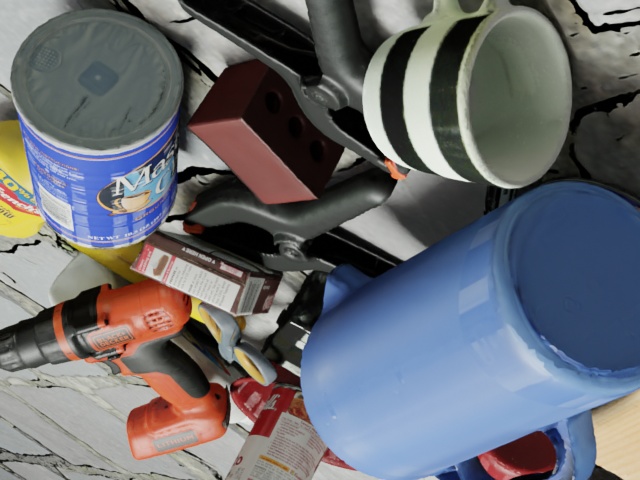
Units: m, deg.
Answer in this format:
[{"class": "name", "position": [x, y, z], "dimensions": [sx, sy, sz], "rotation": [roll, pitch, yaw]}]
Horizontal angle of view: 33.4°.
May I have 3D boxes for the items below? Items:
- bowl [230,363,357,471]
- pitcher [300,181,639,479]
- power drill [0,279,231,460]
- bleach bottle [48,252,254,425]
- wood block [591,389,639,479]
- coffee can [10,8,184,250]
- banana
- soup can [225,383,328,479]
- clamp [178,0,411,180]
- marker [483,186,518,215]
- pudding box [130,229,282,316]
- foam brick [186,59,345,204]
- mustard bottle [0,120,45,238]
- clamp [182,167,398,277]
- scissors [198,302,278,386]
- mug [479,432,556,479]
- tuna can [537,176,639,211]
[{"class": "bowl", "position": [-0.002, 0.154, 1.007], "dimensions": [0.162, 0.055, 0.162], "rotation": [22, 152, 12]}, {"class": "pitcher", "position": [0.095, 0.066, 0.606], "dimensions": [0.149, 0.145, 0.243], "rotation": [18, 156, -14]}, {"class": "power drill", "position": [-0.174, 0.119, 0.945], "dimensions": [0.184, 0.057, 0.187], "rotation": [-16, 133, 12]}, {"class": "bleach bottle", "position": [-0.147, 0.111, 1.053], "dimensions": [0.250, 0.068, 0.103], "rotation": [43, 177, -38]}, {"class": "wood block", "position": [0.231, 0.077, 0.623], "dimensions": [0.091, 0.090, 0.206], "rotation": [29, 153, -1]}, {"class": "coffee can", "position": [-0.143, -0.069, 0.701], "dimensions": [0.103, 0.102, 0.140], "rotation": [26, 154, 4]}, {"class": "banana", "position": [-0.150, 0.025, 0.948], "dimensions": [0.198, 0.037, 0.069], "rotation": [31, 178, 0]}, {"class": "soup can", "position": [-0.032, 0.184, 0.912], "dimensions": [0.068, 0.102, 0.068], "rotation": [22, 152, 12]}, {"class": "clamp", "position": [0.010, -0.095, 0.580], "dimensions": [0.171, 0.039, 0.120], "rotation": [38, 164, -29]}, {"class": "marker", "position": [0.109, -0.014, 0.654], "dimensions": [0.020, 0.020, 0.121], "rotation": [20, 152, 15]}, {"class": "pudding box", "position": [-0.085, 0.026, 0.835], "dimensions": [0.090, 0.039, 0.113], "rotation": [22, 179, 10]}, {"class": "foam brick", "position": [-0.031, -0.067, 0.656], "dimensions": [0.051, 0.053, 0.078], "rotation": [-4, 140, 46]}, {"class": "mustard bottle", "position": [-0.238, -0.052, 0.865], "dimensions": [0.096, 0.058, 0.192], "rotation": [40, 150, -23]}, {"class": "clamp", "position": [-0.005, 0.001, 0.767], "dimensions": [0.210, 0.036, 0.164], "rotation": [5, 147, 36]}, {"class": "scissors", "position": [-0.068, 0.107, 0.935], "dimensions": [0.096, 0.016, 0.202], "rotation": [44, 165, 21]}, {"class": "mug", "position": [0.168, 0.165, 0.848], "dimensions": [0.117, 0.093, 0.081], "rotation": [-4, 146, -5]}, {"class": "tuna can", "position": [0.156, 0.003, 0.623], "dimensions": [0.086, 0.033, 0.086], "rotation": [22, 153, 12]}]
